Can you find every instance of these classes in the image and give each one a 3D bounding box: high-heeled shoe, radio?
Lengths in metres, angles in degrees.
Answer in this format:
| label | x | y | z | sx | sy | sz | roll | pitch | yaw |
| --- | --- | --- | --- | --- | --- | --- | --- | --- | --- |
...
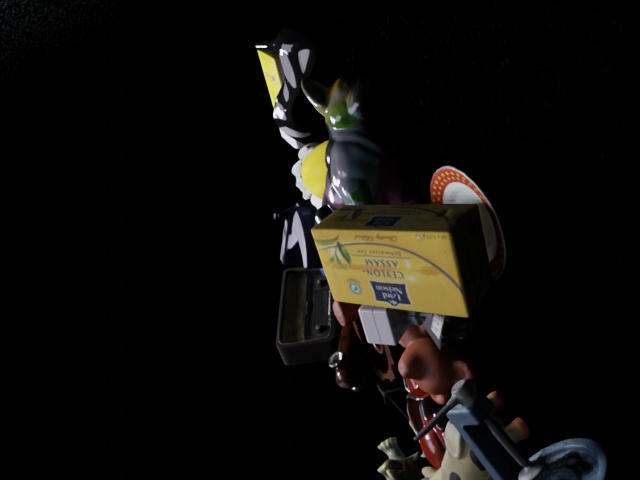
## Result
| label | x | y | z | sx | sy | sz | roll | pitch | yaw |
| --- | --- | --- | --- | --- | --- | --- | --- | --- | --- |
| high-heeled shoe | -0.014 | -0.238 | 0.871 | 0.145 | 0.086 | 0.248 | 16 | 155 | 35 |
| radio | -0.019 | 0.160 | 1.195 | 0.230 | 0.131 | 0.073 | -88 | -11 | -46 |

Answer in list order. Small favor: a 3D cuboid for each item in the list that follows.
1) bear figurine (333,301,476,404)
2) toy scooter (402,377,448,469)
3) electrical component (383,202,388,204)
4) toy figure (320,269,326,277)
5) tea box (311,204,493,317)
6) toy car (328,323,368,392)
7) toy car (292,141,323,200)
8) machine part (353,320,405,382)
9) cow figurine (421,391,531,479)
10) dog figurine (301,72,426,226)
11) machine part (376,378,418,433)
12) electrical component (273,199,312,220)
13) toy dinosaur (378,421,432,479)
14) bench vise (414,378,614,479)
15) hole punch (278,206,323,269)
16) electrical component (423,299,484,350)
| label | x | y | z | sx | sy | sz | roll | pitch | yaw |
| --- | --- | --- | --- | --- | --- | --- | --- | --- | --- |
| bear figurine | 0.119 | 0.141 | 0.767 | 0.196 | 0.132 | 0.120 | 69 | 152 | 25 |
| toy scooter | 0.185 | 0.274 | 0.842 | 0.135 | 0.075 | 0.184 | 96 | 153 | -66 |
| electrical component | 0.091 | -0.017 | 0.811 | 0.102 | 0.045 | 0.078 | 132 | 143 | -73 |
| toy figure | 0.045 | 0.075 | 1.112 | 0.155 | 0.058 | 0.064 | 52 | 167 | 35 |
| tea box | 0.084 | 0.017 | 0.567 | 0.170 | 0.068 | 0.098 | 0 | 117 | 40 |
| toy car | 0.060 | 0.208 | 1.078 | 0.089 | 0.053 | 0.202 | 46 | -149 | -26 |
| toy car | -0.015 | -0.127 | 1.017 | 0.073 | 0.056 | 0.201 | 66 | 167 | 5 |
| machine part | 0.116 | 0.174 | 0.992 | 0.179 | 0.056 | 0.179 | 159 | 90 | -76 |
| cow figurine | 0.197 | 0.298 | 0.711 | 0.086 | 0.127 | 0.194 | -122 | 18 | -47 |
| dog figurine | 0.037 | -0.107 | 0.705 | 0.191 | 0.108 | 0.219 | -38 | 70 | 54 |
| machine part | 0.161 | 0.298 | 0.964 | 0.139 | 0.084 | 0.039 | -126 | 42 | -56 |
| electrical component | -0.028 | -0.051 | 1.060 | 0.047 | 0.119 | 0.075 | 67 | 165 | 7 |
| toy dinosaur | 0.205 | 0.469 | 1.014 | 0.192 | 0.131 | 0.404 | 56 | 169 | 43 |
| bench vise | 0.207 | 0.242 | 0.549 | 0.240 | 0.129 | 0.223 | 49 | 158 | 1 |
| hole punch | -0.002 | -0.003 | 0.974 | 0.092 | 0.142 | 0.115 | 18 | 106 | 54 |
| electrical component | 0.143 | 0.051 | 0.673 | 0.114 | 0.058 | 0.134 | 89 | 156 | -52 |
